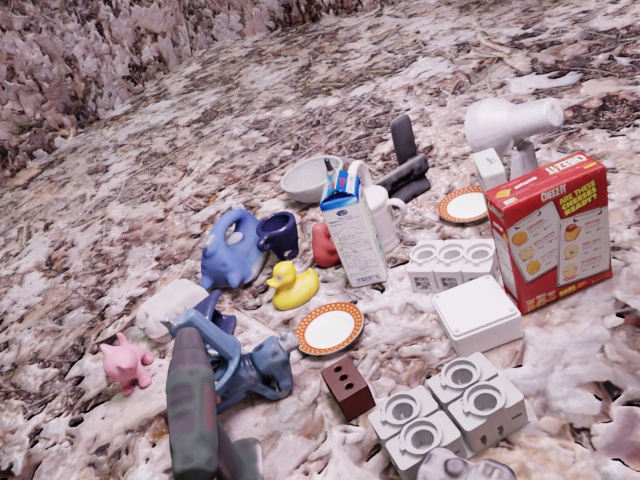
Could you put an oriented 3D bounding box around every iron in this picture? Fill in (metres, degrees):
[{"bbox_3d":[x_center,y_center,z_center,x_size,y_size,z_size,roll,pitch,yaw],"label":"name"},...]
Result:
[{"bbox_3d":[-0.193,-0.003,1.291,0.118,0.142,0.258,-7,35,23],"label":"iron"}]

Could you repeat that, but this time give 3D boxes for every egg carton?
[{"bbox_3d":[-0.309,0.147,1.205,0.150,0.069,0.107,-40,36,-26],"label":"egg carton"}]

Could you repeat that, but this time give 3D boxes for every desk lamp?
[{"bbox_3d":[0.401,-0.178,1.117,0.202,0.214,0.118,14,47,44],"label":"desk lamp"}]

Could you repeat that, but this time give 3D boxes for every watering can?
[{"bbox_3d":[0.086,-0.068,1.166,0.172,0.194,0.101,-15,33,12],"label":"watering can"}]

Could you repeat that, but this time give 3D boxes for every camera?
[{"bbox_3d":[0.160,0.316,0.635,0.142,0.101,0.137,9,43,40],"label":"camera"}]

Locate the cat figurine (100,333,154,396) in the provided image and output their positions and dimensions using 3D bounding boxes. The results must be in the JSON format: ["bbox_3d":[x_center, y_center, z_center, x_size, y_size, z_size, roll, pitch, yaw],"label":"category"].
[{"bbox_3d":[-0.369,0.226,1.079,0.067,0.118,0.127,-24,32,-2],"label":"cat figurine"}]

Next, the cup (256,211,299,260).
[{"bbox_3d":[-0.090,0.006,1.258,0.091,0.095,0.118,3,40,34],"label":"cup"}]

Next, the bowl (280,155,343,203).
[{"bbox_3d":[-0.011,-0.143,1.450,0.167,0.075,0.167,-16,32,11],"label":"bowl"}]

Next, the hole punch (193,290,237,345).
[{"bbox_3d":[-0.229,0.163,1.112,0.101,0.091,0.108,-13,33,15],"label":"hole punch"}]

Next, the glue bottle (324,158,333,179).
[{"bbox_3d":[0.041,-0.107,1.271,0.037,0.173,0.078,-23,32,0],"label":"glue bottle"}]

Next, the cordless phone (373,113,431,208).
[{"bbox_3d":[0.167,-0.181,1.293,0.148,0.185,0.093,-34,34,-18],"label":"cordless phone"}]

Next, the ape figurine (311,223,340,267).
[{"bbox_3d":[0.011,0.004,1.201,0.076,0.092,0.077,-36,34,-21],"label":"ape figurine"}]

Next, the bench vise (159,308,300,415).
[{"bbox_3d":[-0.149,0.174,0.924,0.207,0.220,0.121,-30,33,-12],"label":"bench vise"}]

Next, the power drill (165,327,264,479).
[{"bbox_3d":[-0.154,0.262,0.806,0.075,0.209,0.229,-21,32,2],"label":"power drill"}]

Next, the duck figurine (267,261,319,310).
[{"bbox_3d":[-0.057,0.079,1.137,0.104,0.086,0.077,-29,32,-10],"label":"duck figurine"}]
